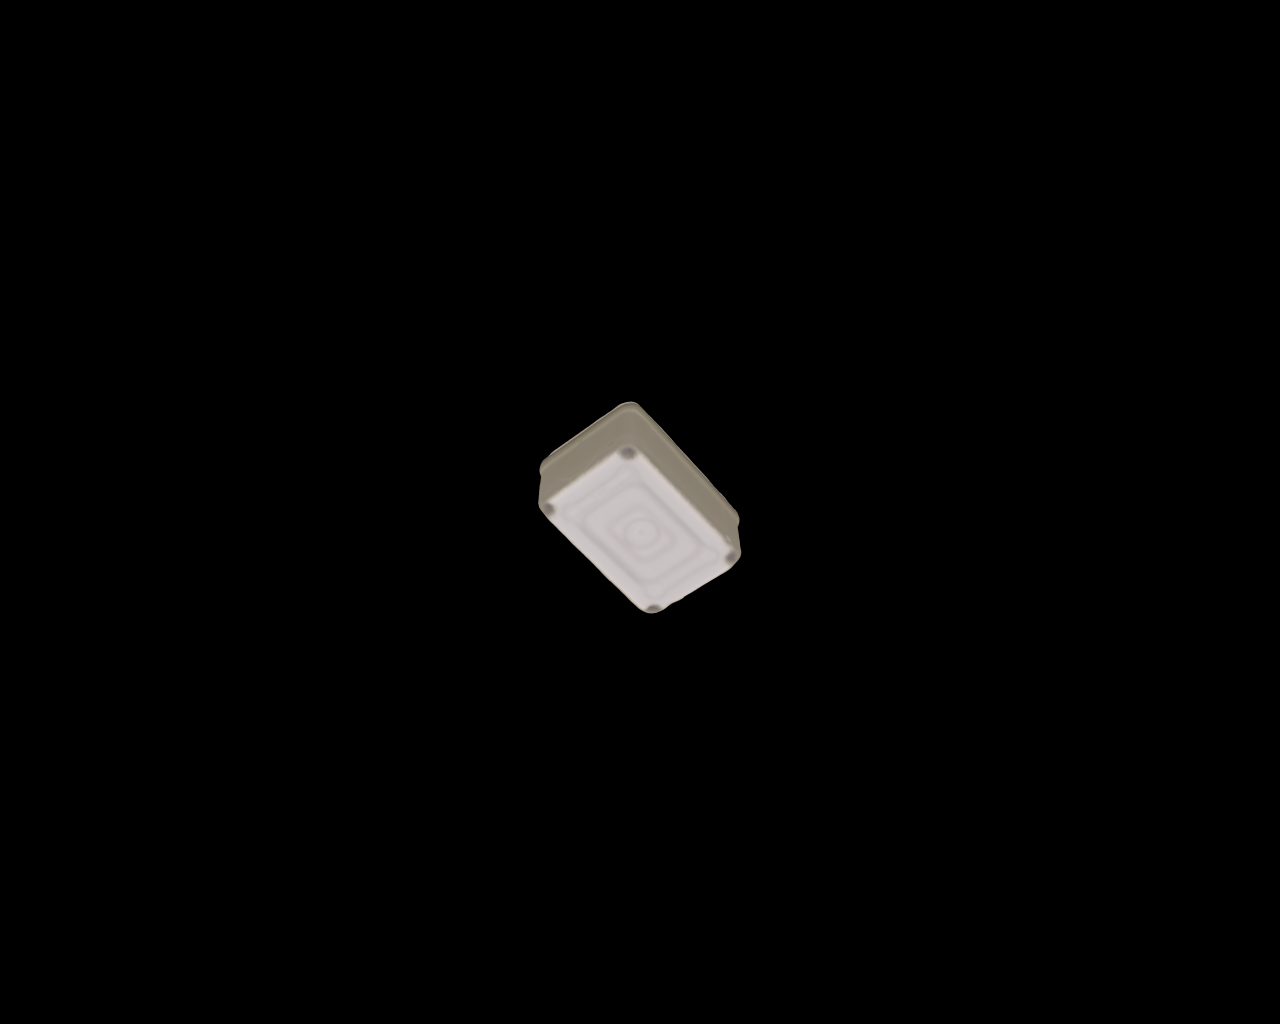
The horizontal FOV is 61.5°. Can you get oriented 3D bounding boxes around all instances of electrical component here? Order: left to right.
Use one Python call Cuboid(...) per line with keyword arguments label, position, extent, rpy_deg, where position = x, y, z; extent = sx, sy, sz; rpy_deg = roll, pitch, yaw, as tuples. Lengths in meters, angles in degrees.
Cuboid(label="electrical component", position=(0.001, -0.003, 0.650), extent=(0.078, 0.113, 0.057), rpy_deg=(-33, 28, 20))
